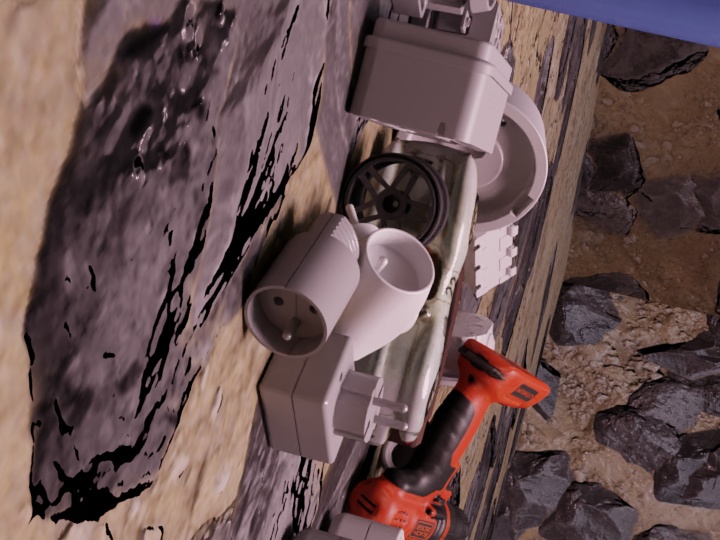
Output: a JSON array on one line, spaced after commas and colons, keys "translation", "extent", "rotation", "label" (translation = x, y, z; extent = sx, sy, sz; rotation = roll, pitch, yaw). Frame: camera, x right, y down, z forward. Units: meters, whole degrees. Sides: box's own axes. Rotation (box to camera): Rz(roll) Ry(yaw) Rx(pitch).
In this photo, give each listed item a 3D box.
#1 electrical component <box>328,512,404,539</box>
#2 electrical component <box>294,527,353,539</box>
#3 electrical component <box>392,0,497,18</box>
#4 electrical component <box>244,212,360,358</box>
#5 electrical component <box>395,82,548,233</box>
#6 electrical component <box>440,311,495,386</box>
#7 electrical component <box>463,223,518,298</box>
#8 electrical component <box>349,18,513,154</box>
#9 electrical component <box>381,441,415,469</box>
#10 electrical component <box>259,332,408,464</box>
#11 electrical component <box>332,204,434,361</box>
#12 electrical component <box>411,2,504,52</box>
[{"translation": [-0.009, 0.234, 0.801], "extent": [0.053, 0.059, 0.095], "rotation": [84, 23, -54], "label": "electrical component"}, {"translation": [-0.030, 0.221, 0.698], "extent": [0.053, 0.059, 0.095], "rotation": [84, 23, -55], "label": "electrical component"}, {"translation": [0.059, -0.192, 0.669], "extent": [0.058, 0.057, 0.078], "rotation": [71, 35, -66], "label": "electrical component"}, {"translation": [-0.024, 0.004, 0.551], "extent": [0.081, 0.043, 0.043], "rotation": [-60, 159, -51], "label": "electrical component"}, {"translation": [0.081, -0.088, 0.766], "extent": [0.060, 0.108, 0.108], "rotation": [-68, 166, -56], "label": "electrical component"}, {"translation": [0.085, 0.071, 0.988], "extent": [0.080, 0.080, 0.051], "rotation": [-44, 139, -67], "label": "electrical component"}, {"translation": [0.108, -0.029, 0.990], "extent": [0.079, 0.063, 0.121], "rotation": [-31, 154, -9], "label": "electrical component"}, {"translation": [0.047, -0.110, 0.656], "extent": [0.113, 0.078, 0.057], "rotation": [-10, 116, -76], "label": "electrical component"}, {"translation": [0.044, 0.176, 1.005], "extent": [0.065, 0.044, 0.044], "rotation": [70, 35, -75], "label": "electrical component"}, {"translation": [-0.010, 0.074, 0.603], "extent": [0.065, 0.077, 0.047], "rotation": [87, 20, -50], "label": "electrical component"}, {"translation": [0.000, 0.000, 0.618], "extent": [0.077, 0.044, 0.079], "rotation": [-49, -131, 45], "label": "electrical component"}, {"translation": [0.065, -0.160, 0.728], "extent": [0.066, 0.055, 0.048], "rotation": [32, 72, -76], "label": "electrical component"}]
